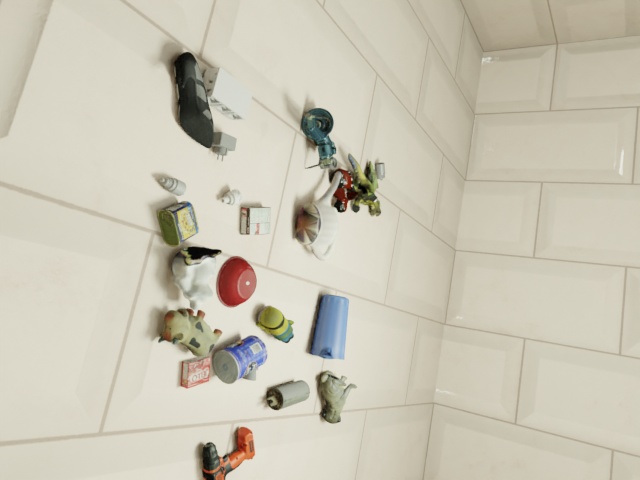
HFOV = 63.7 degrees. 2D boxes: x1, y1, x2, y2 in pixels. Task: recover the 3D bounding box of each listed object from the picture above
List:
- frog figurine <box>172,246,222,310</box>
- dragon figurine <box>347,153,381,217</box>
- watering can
[{"bbox_3d":[-0.339,0.102,1.400,0.139,0.123,0.157,-45,149,-64],"label":"frog figurine"},{"bbox_3d":[0.200,-0.253,2.251,0.248,0.122,0.401,-73,151,-51],"label":"dragon figurine"},{"bbox_3d":[0.006,-0.097,1.920,0.224,0.104,0.348,7,87,-58],"label":"watering can"}]
